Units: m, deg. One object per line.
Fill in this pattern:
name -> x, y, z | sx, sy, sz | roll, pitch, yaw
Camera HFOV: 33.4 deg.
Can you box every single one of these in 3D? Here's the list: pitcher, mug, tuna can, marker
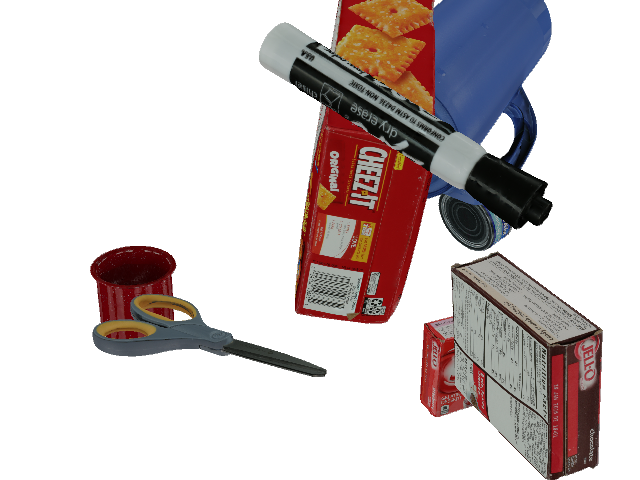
pitcher -> 0.132, -0.148, 1.003 | 0.145, 0.149, 0.242 | 9, 41, 35
mug -> -0.214, 0.059, 1.191 | 0.117, 0.081, 0.093 | 25, 36, 37
tuna can -> 0.176, -0.031, 1.222 | 0.033, 0.086, 0.086 | -34, 17, -27
marker -> 0.029, -0.041, 0.379 | 0.121, 0.020, 0.020 | 35, 13, 20

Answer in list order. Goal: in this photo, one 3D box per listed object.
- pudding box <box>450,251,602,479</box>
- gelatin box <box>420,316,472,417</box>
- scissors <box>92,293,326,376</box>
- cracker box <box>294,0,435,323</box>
pudding box -> 0.117, 0.070, 0.621 | 0.039, 0.090, 0.114 | -14, 27, -19
gelatin box -> 0.123, 0.093, 0.844 | 0.089, 0.073, 0.030 | -12, 31, -24
scissors -> -0.095, 0.080, 0.798 | 0.096, 0.016, 0.202 | -20, 27, -35
cracker box -> 0.034, -0.076, 0.718 | 0.072, 0.213, 0.164 | 9, -45, -1
